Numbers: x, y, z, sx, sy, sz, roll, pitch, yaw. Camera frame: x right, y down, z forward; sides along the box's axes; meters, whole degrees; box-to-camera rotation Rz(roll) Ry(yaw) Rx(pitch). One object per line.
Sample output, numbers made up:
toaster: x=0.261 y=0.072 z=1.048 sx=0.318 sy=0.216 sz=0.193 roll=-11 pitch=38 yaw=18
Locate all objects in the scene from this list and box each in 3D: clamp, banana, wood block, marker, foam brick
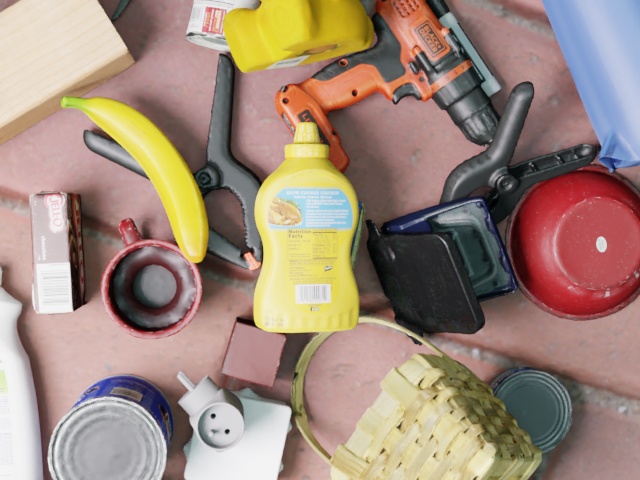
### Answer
clamp: x=-0.107 y=-0.068 z=1.045 sx=0.164 sy=0.036 sz=0.210 roll=-37 pitch=90 yaw=-3
banana: x=-0.157 y=-0.066 z=0.996 sx=0.198 sy=0.037 sz=0.069 roll=49 pitch=56 yaw=5
clamp: x=0.175 y=-0.073 z=1.042 sx=0.171 sy=0.039 sz=0.120 roll=-37 pitch=117 yaw=9
wood block: x=-0.287 y=-0.156 z=1.002 sx=0.206 sy=0.091 sz=0.090 roll=-32 pitch=94 yaw=-4
marker: x=0.142 y=-0.198 z=1.072 sx=0.020 sy=0.020 sz=0.121 roll=-34 pitch=93 yaw=-4
foam brick: x=-0.064 y=0.107 z=1.031 sx=0.051 sy=0.078 sz=0.053 roll=16 pitch=89 yaw=-4

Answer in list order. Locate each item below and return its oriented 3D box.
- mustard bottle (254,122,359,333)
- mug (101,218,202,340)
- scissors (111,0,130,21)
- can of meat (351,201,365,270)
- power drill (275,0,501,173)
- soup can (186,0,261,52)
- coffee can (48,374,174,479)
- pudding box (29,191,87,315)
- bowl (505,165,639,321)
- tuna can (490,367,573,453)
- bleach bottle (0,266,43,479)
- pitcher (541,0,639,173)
mustard bottle: x=-0.012 y=-0.012 z=0.985 sx=0.096 sy=0.058 sz=0.191 roll=0 pitch=91 yaw=-14
mug: x=-0.163 y=0.034 z=1.019 sx=0.093 sy=0.081 sz=0.117 roll=-26 pitch=93 yaw=-4
scissors: x=-0.133 y=-0.297 z=1.030 sx=0.096 sy=0.016 sz=0.202 roll=19 pitch=88 yaw=31
can of meat: x=-0.007 y=0.001 z=1.045 sx=0.084 sy=0.057 sz=0.102 roll=13 pitch=90 yaw=-7
power drill: x=0.065 y=-0.134 z=1.050 sx=0.187 sy=0.057 sz=0.184 roll=-34 pitch=90 yaw=-6
soup can: x=-0.088 y=-0.238 z=1.028 sx=0.068 sy=0.068 sz=0.102 roll=10 pitch=90 yaw=-5
coffee can: x=-0.190 y=0.185 z=0.990 sx=0.102 sy=0.140 sz=0.103 roll=0 pitch=91 yaw=-5
pudding box: x=-0.246 y=0.011 z=1.008 sx=0.039 sy=0.090 sz=0.113 roll=-1 pitch=92 yaw=-3
bowl: x=0.271 y=0.003 z=1.069 sx=0.162 sy=0.055 sz=0.162 roll=0 pitch=91 yaw=-4
tuna can: x=0.208 y=0.172 z=1.077 sx=0.086 sy=0.034 sz=0.086 roll=0 pitch=91 yaw=-5
bleach bottle: x=-0.312 y=0.150 z=1.020 sx=0.102 sy=0.068 sz=0.251 roll=0 pitch=89 yaw=-4
pitcher: x=0.305 y=-0.200 z=1.038 sx=0.145 sy=0.149 sz=0.243 roll=-25 pitch=90 yaw=27
